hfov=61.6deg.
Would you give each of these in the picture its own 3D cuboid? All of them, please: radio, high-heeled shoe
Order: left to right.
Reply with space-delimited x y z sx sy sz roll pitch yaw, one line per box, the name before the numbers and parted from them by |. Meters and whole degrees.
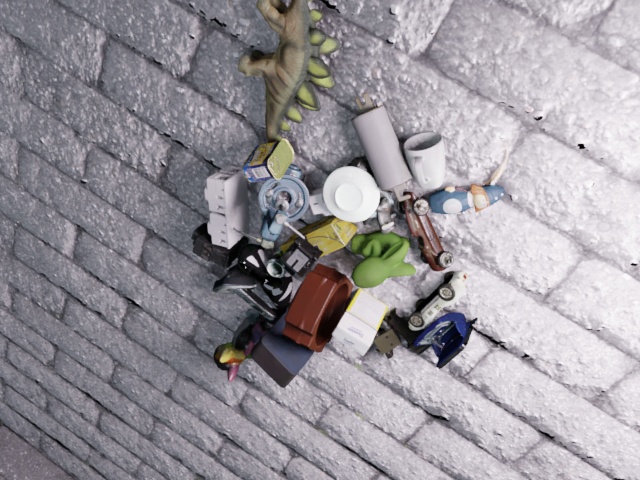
high-heeled shoe | -0.147 0.115 1.430 0.086 0.145 0.248 -3 114 28
radio | -0.076 0.269 1.431 0.131 0.229 0.073 42 124 3

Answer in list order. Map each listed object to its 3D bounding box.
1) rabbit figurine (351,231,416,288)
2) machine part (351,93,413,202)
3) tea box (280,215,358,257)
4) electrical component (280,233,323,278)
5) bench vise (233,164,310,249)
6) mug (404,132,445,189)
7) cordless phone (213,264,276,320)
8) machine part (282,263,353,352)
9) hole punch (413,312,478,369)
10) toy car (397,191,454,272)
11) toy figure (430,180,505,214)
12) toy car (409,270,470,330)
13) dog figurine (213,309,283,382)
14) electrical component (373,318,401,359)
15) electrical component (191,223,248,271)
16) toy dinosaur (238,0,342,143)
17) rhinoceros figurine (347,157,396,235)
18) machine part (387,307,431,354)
rabbit figurine | 0.142 0.059 1.242 0.159 0.170 0.121 -9 113 30
machine part | 0.133 -0.195 1.152 0.079 0.079 0.243 -18 102 32
tea box | -0.003 -0.004 1.323 0.170 0.098 0.068 -25 103 36
electrical component | -0.055 0.048 1.289 0.075 0.048 0.119 44 125 -1
bench vise | -0.101 -0.062 1.260 0.129 0.241 0.223 30 105 -13
mug | 0.226 -0.156 1.128 0.081 0.109 0.107 -7 127 24
cordless phone | -0.203 0.159 1.504 0.184 0.089 0.146 44 154 -9
machine part | -0.004 0.169 1.338 0.087 0.200 0.201 22 80 19
hole punch | 0.300 0.229 1.296 0.092 0.116 0.142 40 123 9
toy car | 0.231 -0.016 1.207 0.202 0.053 0.089 61 168 -17
toy figure | 0.316 -0.086 1.150 0.155 0.058 0.064 -6 152 27
toy car | 0.280 0.146 1.283 0.056 0.073 0.201 39 126 2
dog figurine | -0.193 0.297 1.511 0.192 0.219 0.108 -2 119 28
electrical component | 0.169 0.262 1.425 0.078 0.045 0.102 -39 100 8
electrical component | -0.278 0.009 1.453 0.134 0.115 0.058 29 124 6
toy dinosaur | -0.071 -0.358 1.156 0.199 0.105 0.470 29 137 4
rhinoceros figurine | 0.114 -0.100 1.235 0.112 0.073 0.190 -19 106 22
machine part | 0.229 0.235 1.382 0.139 0.039 0.084 44 132 -4
